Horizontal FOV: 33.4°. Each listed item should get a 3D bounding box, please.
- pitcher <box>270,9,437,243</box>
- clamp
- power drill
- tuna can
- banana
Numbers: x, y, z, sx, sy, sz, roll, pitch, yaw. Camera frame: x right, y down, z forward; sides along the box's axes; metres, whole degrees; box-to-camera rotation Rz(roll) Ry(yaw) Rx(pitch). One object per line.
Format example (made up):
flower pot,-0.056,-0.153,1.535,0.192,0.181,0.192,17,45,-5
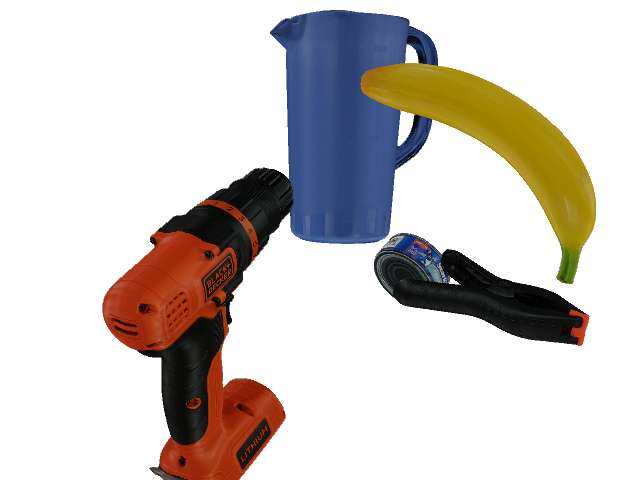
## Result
pitcher,0.035,-0.122,1.146,0.149,0.243,0.144,4,8,23
clamp,0.163,0.051,0.982,0.172,0.039,0.120,18,30,16
power drill,-0.068,0.062,0.720,0.057,0.188,0.184,12,35,28
tuna can,0.104,0.035,1.225,0.086,0.086,0.033,0,36,47
banana,0.112,-0.063,0.694,0.198,0.069,0.037,46,4,16
